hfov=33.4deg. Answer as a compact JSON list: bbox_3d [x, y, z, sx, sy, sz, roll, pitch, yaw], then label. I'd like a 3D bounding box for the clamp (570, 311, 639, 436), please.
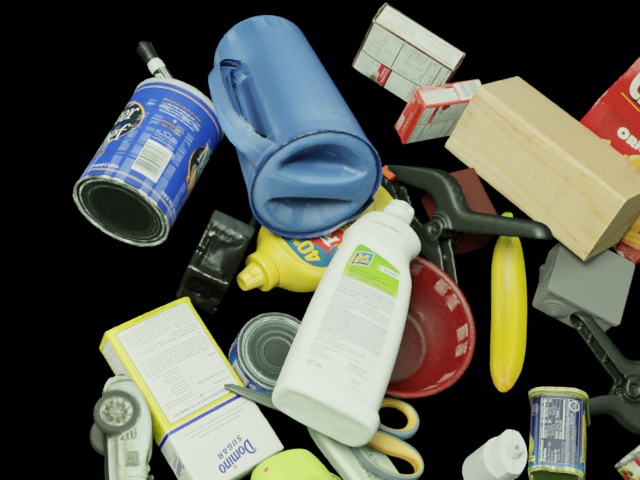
[{"bbox_3d":[0.315,0.166,1.128,0.171,0.039,0.120,31,79,-4],"label":"clamp"}]

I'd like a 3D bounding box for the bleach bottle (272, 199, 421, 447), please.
[{"bbox_3d":[0.045,0.065,1.017,0.102,0.068,0.250,27,55,-1],"label":"bleach bottle"}]

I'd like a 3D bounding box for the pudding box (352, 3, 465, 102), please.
[{"bbox_3d":[0.102,-0.210,1.245,0.113,0.090,0.039,32,57,2],"label":"pudding box"}]

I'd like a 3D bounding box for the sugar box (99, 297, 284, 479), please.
[{"bbox_3d":[-0.121,0.147,0.992,0.093,0.048,0.176,-24,74,-31],"label":"sugar box"}]

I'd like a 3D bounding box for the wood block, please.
[{"bbox_3d":[0.254,-0.083,1.182,0.206,0.090,0.090,43,37,23],"label":"wood block"}]

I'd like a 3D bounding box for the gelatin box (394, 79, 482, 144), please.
[{"bbox_3d":[0.139,-0.149,1.232,0.089,0.073,0.030,-11,64,-23],"label":"gelatin box"}]

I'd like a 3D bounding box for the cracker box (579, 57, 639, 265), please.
[{"bbox_3d":[0.368,-0.094,1.190,0.071,0.214,0.164,-30,74,-41],"label":"cracker box"}]

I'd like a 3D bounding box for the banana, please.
[{"bbox_3d":[0.197,0.073,1.131,0.037,0.069,0.198,-8,63,25],"label":"banana"}]

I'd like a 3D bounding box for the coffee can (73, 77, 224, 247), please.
[{"bbox_3d":[-0.169,-0.079,1.071,0.103,0.103,0.140,26,56,-3],"label":"coffee can"}]

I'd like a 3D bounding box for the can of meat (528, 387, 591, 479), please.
[{"bbox_3d":[0.234,0.203,1.045,0.057,0.102,0.084,0,59,16],"label":"can of meat"}]

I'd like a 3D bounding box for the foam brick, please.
[{"bbox_3d":[0.156,-0.031,1.183,0.052,0.051,0.078,-13,66,-24],"label":"foam brick"}]

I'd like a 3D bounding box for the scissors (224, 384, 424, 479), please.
[{"bbox_3d":[0.014,0.159,1.011,0.202,0.016,0.096,32,44,0],"label":"scissors"}]

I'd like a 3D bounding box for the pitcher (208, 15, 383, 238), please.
[{"bbox_3d":[-0.041,-0.131,1.092,0.145,0.149,0.243,-14,45,-9],"label":"pitcher"}]

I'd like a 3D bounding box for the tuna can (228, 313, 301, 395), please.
[{"bbox_3d":[-0.044,0.115,1.042,0.086,0.034,0.086,8,59,-14],"label":"tuna can"}]

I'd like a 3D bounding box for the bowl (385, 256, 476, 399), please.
[{"bbox_3d":[0.073,0.093,1.080,0.162,0.055,0.162,7,60,-13],"label":"bowl"}]

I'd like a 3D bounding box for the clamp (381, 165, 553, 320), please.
[{"bbox_3d":[0.129,-0.001,1.133,0.036,0.165,0.210,5,32,-50],"label":"clamp"}]

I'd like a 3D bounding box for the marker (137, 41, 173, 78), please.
[{"bbox_3d":[-0.168,-0.172,1.176,0.020,0.020,0.121,-25,72,-29],"label":"marker"}]

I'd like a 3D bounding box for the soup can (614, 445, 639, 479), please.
[{"bbox_3d":[0.357,0.251,1.077,0.068,0.069,0.102,-29,74,-30],"label":"soup can"}]

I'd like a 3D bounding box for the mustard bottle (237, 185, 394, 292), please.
[{"bbox_3d":[-0.007,0.001,1.105,0.191,0.058,0.096,-31,70,-30],"label":"mustard bottle"}]
